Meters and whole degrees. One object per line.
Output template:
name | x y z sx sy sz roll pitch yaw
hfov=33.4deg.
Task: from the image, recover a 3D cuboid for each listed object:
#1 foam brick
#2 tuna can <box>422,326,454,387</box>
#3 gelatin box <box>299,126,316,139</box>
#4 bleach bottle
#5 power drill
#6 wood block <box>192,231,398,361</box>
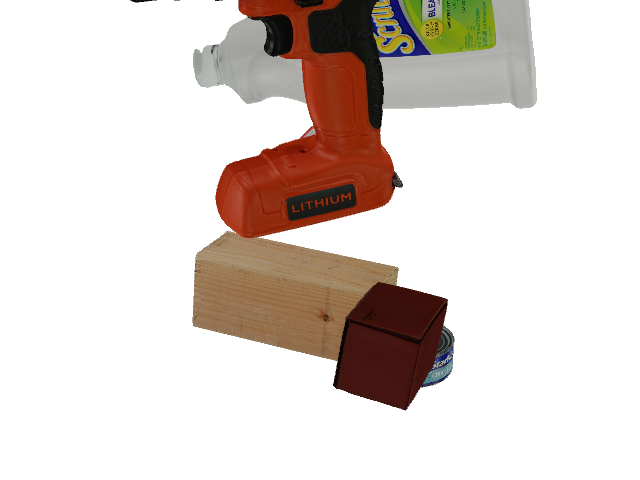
foam brick | 0.047 0.068 0.711 0.053 0.051 0.078 15 21 16
tuna can | 0.086 0.108 1.030 0.086 0.034 0.086 -1 22 0
gelatin box | -0.030 -0.056 0.961 0.030 0.073 0.089 38 36 -1
bleach bottle | 0.029 -0.136 0.790 0.251 0.102 0.068 -5 -30 11
power drill | -0.022 -0.095 0.575 0.184 0.188 0.057 -13 38 -18
wood block | -0.029 0.063 1.181 0.206 0.091 0.090 12 22 17
